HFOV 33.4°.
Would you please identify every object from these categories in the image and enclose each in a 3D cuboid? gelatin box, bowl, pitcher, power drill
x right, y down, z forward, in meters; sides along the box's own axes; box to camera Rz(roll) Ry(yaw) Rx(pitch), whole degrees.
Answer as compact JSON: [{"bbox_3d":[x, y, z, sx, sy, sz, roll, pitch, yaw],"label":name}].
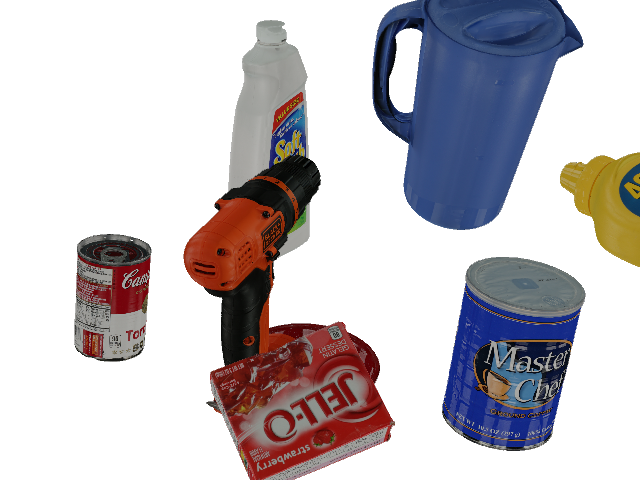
[{"bbox_3d":[-0.011,0.097,0.630,0.089,0.073,0.030,-20,-28,-14],"label":"gelatin box"},{"bbox_3d":[-0.016,0.157,1.190,0.162,0.055,0.162,2,27,-1],"label":"bowl"},{"bbox_3d":[0.140,-0.130,1.050,0.144,0.243,0.149,-29,56,-30],"label":"pitcher"},{"bbox_3d":[-0.046,0.039,0.876,0.057,0.188,0.184,9,30,24],"label":"power drill"}]

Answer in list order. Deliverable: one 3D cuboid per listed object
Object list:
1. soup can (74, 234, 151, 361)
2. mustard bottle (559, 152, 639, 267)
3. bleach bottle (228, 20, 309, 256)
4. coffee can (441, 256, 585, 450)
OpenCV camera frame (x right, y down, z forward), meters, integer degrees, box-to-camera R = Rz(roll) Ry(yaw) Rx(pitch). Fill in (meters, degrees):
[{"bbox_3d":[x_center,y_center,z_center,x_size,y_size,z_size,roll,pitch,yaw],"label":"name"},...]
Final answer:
[{"bbox_3d":[-0.195,0.054,0.998,0.068,0.102,0.068,6,21,-3],"label":"soup can"},{"bbox_3d":[0.230,-0.011,0.659,0.096,0.058,0.192,-29,38,-31],"label":"mustard bottle"},{"bbox_3d":[-0.058,-0.107,1.145,0.068,0.251,0.102,21,32,36],"label":"bleach bottle"},{"bbox_3d":[0.169,0.099,0.946,0.103,0.140,0.103,6,24,-3],"label":"coffee can"}]
